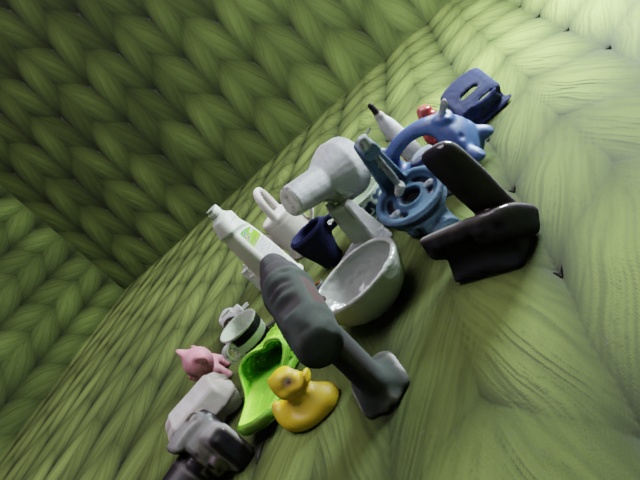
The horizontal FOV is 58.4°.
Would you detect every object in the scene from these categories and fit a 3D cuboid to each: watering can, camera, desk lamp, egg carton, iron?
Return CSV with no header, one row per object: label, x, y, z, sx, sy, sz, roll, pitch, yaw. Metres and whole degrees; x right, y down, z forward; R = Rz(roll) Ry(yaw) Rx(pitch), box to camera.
watering can,-0.099,-0.046,1.401,0.173,0.194,0.100,-46,17,-5
camera,-0.194,0.334,0.866,0.137,0.101,0.142,-53,18,-27
desk lamp,0.035,-0.061,1.075,0.117,0.214,0.203,-21,28,53
egg carton,-0.209,0.309,1.021,0.150,0.069,0.107,-49,17,-13
iron,0.185,-0.152,1.066,0.257,0.141,0.119,-29,23,44

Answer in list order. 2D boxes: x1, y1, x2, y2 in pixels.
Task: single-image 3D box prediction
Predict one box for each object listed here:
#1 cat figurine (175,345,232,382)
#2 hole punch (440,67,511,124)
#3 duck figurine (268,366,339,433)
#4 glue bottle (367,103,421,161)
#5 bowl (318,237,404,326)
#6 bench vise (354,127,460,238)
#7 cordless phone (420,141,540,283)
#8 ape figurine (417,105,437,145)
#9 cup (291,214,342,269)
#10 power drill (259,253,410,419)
cat figurine,-0.239,0.247,1.156,0.067,0.118,0.127,-46,16,-3
hole punch,0.318,-0.294,1.181,0.108,0.091,0.101,-41,17,11
duck figurine,-0.037,0.215,0.804,0.104,0.086,0.077,-35,19,30
glue bottle,0.164,-0.238,1.270,0.037,0.173,0.078,-46,17,-3
bowl,0.073,0.077,0.894,0.167,0.075,0.167,-40,17,15
bench vise,0.114,-0.081,0.924,0.121,0.220,0.207,-49,17,-15
cordless phone,0.177,-0.044,0.741,0.147,0.185,0.094,-28,24,45
ape figurine,0.249,-0.259,1.262,0.076,0.092,0.078,-30,22,40
cup,0.011,0.004,1.188,0.117,0.095,0.091,-39,17,18
power drill,0.009,0.116,0.714,0.075,0.209,0.229,-44,16,1
